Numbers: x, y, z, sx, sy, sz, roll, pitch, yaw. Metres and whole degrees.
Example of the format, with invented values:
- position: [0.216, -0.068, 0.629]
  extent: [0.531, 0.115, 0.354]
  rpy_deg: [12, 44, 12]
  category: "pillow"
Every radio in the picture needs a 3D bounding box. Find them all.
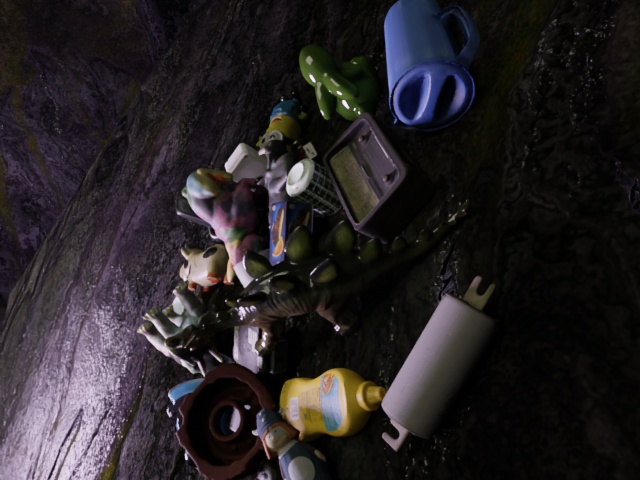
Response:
- position: [0.094, -0.114, 0.925]
  extent: [0.131, 0.073, 0.230]
  rpy_deg: [-47, 38, 22]
  category: "radio"

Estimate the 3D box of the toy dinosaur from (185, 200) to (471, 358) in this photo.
- position: [0.007, 0.063, 0.815]
  extent: [0.472, 0.198, 0.105]
  rpy_deg: [-23, 54, -1]
  category: "toy dinosaur"

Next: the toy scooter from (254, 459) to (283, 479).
- position: [-0.064, 0.422, 0.774]
  extent: [0.184, 0.075, 0.135]
  rpy_deg: [26, 89, 59]
  category: "toy scooter"

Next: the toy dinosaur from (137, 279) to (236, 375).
- position: [-0.274, 0.211, 1.127]
  extent: [0.131, 0.192, 0.404]
  rpy_deg: [-40, -3, -25]
  category: "toy dinosaur"

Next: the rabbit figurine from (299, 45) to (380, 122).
- position: [0.025, -0.302, 1.054]
  extent: [0.121, 0.170, 0.159]
  rpy_deg: [-37, 42, 33]
  category: "rabbit figurine"

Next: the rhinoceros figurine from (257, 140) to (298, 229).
- position: [-0.075, -0.111, 1.095]
  extent: [0.112, 0.073, 0.190]
  rpy_deg: [-9, 85, 47]
  category: "rhinoceros figurine"

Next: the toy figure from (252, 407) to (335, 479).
- position: [-0.040, 0.308, 0.779]
  extent: [0.154, 0.064, 0.057]
  rpy_deg: [46, 145, 17]
  category: "toy figure"

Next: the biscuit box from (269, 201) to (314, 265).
- position: [-0.055, 0.032, 0.980]
  extent: [0.063, 0.059, 0.202]
  rpy_deg: [-5, 82, 57]
  category: "biscuit box"

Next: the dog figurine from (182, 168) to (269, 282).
- position: [-0.196, -0.027, 1.127]
  extent: [0.108, 0.191, 0.219]
  rpy_deg: [-37, 49, 53]
  category: "dog figurine"

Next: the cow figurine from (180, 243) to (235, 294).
- position: [-0.275, 0.060, 1.276]
  extent: [0.195, 0.085, 0.127]
  rpy_deg: [-22, 57, 46]
  category: "cow figurine"

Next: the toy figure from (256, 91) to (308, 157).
- position: [-0.077, -0.255, 1.236]
  extent: [0.082, 0.089, 0.180]
  rpy_deg: [-34, 33, 53]
  category: "toy figure"

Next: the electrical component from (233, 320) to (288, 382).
- position: [-0.105, 0.190, 0.961]
  extent: [0.134, 0.058, 0.114]
  rpy_deg: [17, 109, 55]
  category: "electrical component"

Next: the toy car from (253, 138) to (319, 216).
- position: [-0.072, -0.135, 1.165]
  extent: [0.202, 0.053, 0.089]
  rpy_deg: [-39, 61, 28]
  category: "toy car"

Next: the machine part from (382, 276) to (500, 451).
- position: [0.150, 0.156, 0.673]
  extent: [0.243, 0.079, 0.079]
  rpy_deg: [-60, 35, 2]
  category: "machine part"

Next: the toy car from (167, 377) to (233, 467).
- position: [-0.200, 0.327, 0.981]
  extent: [0.109, 0.103, 0.161]
  rpy_deg: [-25, 81, 19]
  category: "toy car"

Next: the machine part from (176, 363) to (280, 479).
- position: [-0.143, 0.293, 0.870]
  extent: [0.179, 0.056, 0.179]
  rpy_deg: [-7, 66, 17]
  category: "machine part"

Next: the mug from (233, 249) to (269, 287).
- position: [-0.098, 0.077, 1.035]
  extent: [0.081, 0.109, 0.107]
  rpy_deg: [-31, 82, 61]
  category: "mug"

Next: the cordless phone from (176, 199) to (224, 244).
- position: [-0.250, -0.068, 1.241]
  extent: [0.088, 0.184, 0.147]
  rpy_deg: [-46, 38, 29]
  category: "cordless phone"

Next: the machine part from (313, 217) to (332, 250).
- position: [-0.002, -0.003, 1.010]
  extent: [0.084, 0.039, 0.139]
  rpy_deg: [-57, 32, -6]
  category: "machine part"
